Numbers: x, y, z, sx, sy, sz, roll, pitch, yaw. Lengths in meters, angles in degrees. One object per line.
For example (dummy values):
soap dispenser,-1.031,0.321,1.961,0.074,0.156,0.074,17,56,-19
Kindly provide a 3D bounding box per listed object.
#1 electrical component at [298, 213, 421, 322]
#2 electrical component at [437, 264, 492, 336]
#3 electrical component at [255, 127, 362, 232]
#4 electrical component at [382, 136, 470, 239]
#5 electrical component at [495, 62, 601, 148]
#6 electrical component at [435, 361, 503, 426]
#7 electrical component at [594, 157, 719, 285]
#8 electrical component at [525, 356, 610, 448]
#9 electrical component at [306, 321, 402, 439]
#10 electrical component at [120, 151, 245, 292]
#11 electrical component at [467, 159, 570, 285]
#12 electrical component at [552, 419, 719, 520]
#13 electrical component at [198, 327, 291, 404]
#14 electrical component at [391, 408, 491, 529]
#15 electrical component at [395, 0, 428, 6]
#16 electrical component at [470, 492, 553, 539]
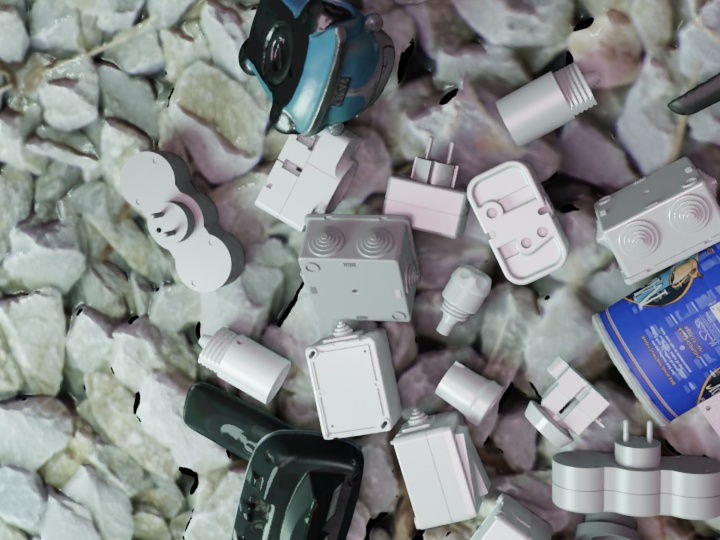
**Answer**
electrical component,0.000,0.000,0.895,0.100,0.048,0.099,2,142,13
electrical component,0.084,0.027,0.910,0.035,0.035,0.061,31,105,8
electrical component,-0.040,-0.082,0.917,0.056,0.050,0.089,31,103,7
electrical component,0.060,-0.072,0.896,0.066,0.047,0.076,14,100,11
electrical component,0.155,-0.137,0.868,0.081,0.043,0.043,-28,90,15
electrical component,0.093,0.104,0.916,0.046,0.040,0.040,33,103,13
electrical component,0.232,-0.041,0.835,0.100,0.099,0.048,-28,103,15
electrical component,0.171,0.114,0.896,0.066,0.048,0.055,43,97,4
electrical component,-0.005,0.089,0.925,0.062,0.061,0.096,-11,95,14
electrical component,-0.161,-0.042,0.938,0.052,0.074,0.138,-35,88,15
electrical component,0.131,-0.041,0.878,0.054,0.059,0.095,-26,91,15
electrical component,0.228,0.159,0.884,0.138,0.052,0.073,1,97,13
electrical component,-0.107,0.081,0.957,0.081,0.043,0.043,29,103,8
electrical component,0.070,0.162,0.917,0.061,0.062,0.096,-16,93,15
electrical component,0.042,-0.251,0.880,0.048,0.048,0.062,-23,85,15
electrical component,0.118,0.251,0.917,0.061,0.062,0.096,35,103,7
